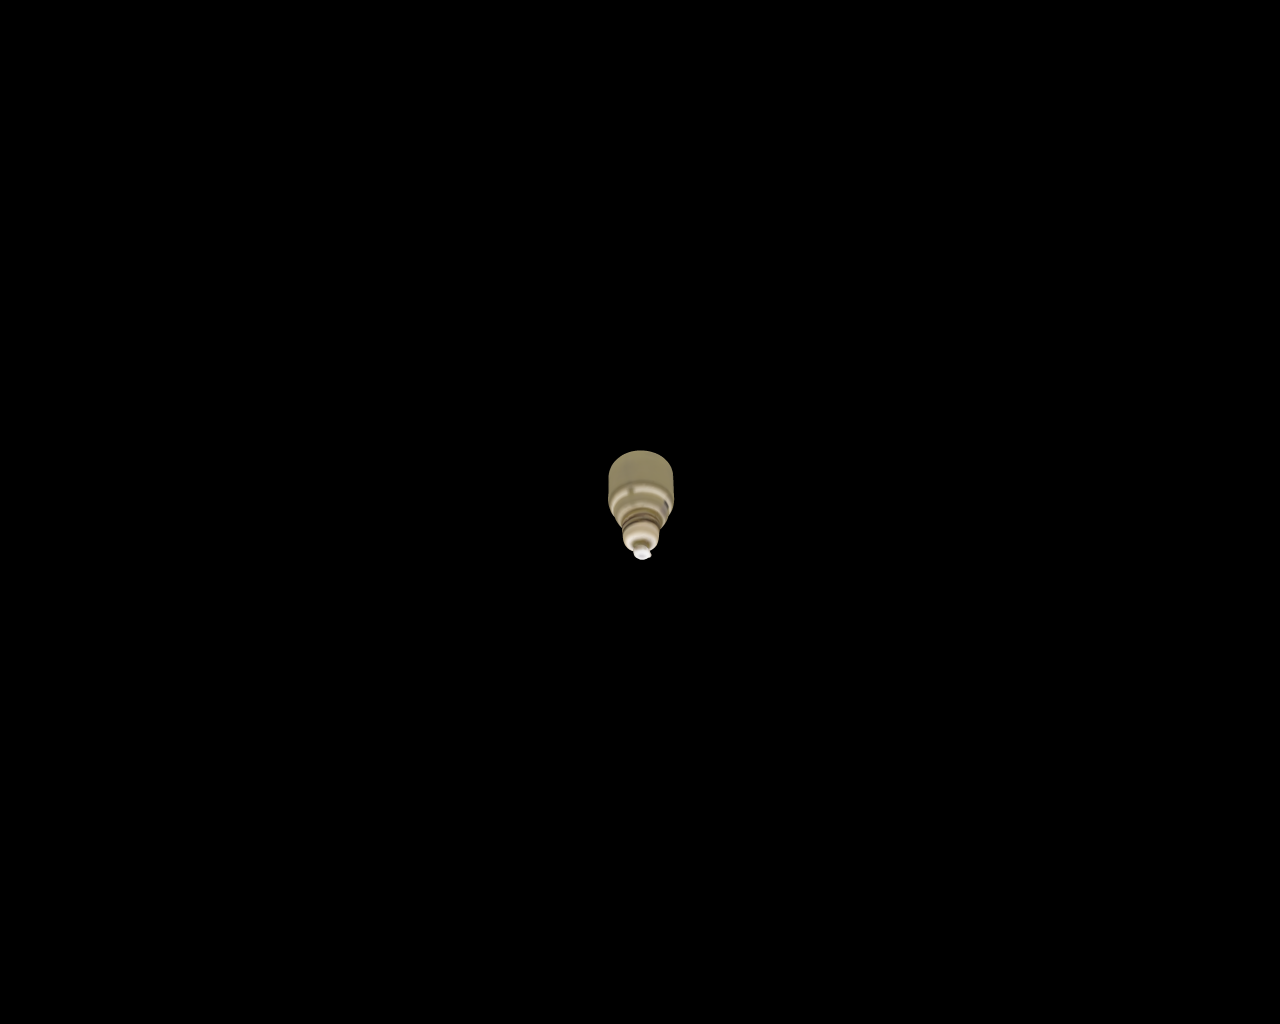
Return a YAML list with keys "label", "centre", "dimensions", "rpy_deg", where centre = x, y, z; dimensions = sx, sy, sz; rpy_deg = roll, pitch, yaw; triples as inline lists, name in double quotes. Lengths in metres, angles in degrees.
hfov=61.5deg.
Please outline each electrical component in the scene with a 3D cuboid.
- label: "electrical component"
  centre: [0.001, -0.003, 0.650]
  dimensions: [0.040, 0.078, 0.040]
  rpy_deg: [0, -43, 0]
